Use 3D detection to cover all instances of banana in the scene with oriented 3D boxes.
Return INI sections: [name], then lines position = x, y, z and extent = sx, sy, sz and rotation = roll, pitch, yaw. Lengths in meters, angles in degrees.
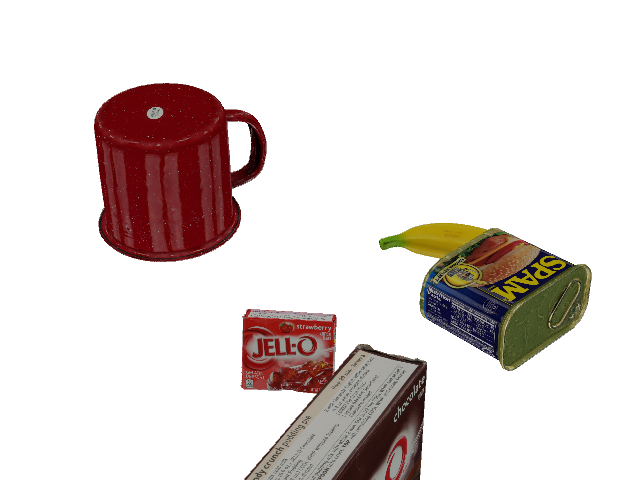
[banana]
position = 0.155, 0.017, 1.030
extent = 0.198, 0.037, 0.069
rotation = 15, 42, 36

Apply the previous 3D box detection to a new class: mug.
[mug]
position = -0.087, -0.049, 0.678
extent = 0.117, 0.081, 0.093
rotation = -17, 40, -22

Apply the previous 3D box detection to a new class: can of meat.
[can of meat]
position = 0.137, 0.040, 0.796
extent = 0.101, 0.057, 0.084
rotation = -27, 40, -34

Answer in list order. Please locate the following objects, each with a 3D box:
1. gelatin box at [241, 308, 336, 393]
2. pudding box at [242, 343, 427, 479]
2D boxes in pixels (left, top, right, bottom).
[gelatin box]
position = -0.030, 0.106, 1.018
extent = 0.089, 0.073, 0.030
rotation = 3, 13, 5
[pudding box]
position = 0.007, 0.111, 0.456
extent = 0.039, 0.090, 0.113
rotation = 15, 34, 22
